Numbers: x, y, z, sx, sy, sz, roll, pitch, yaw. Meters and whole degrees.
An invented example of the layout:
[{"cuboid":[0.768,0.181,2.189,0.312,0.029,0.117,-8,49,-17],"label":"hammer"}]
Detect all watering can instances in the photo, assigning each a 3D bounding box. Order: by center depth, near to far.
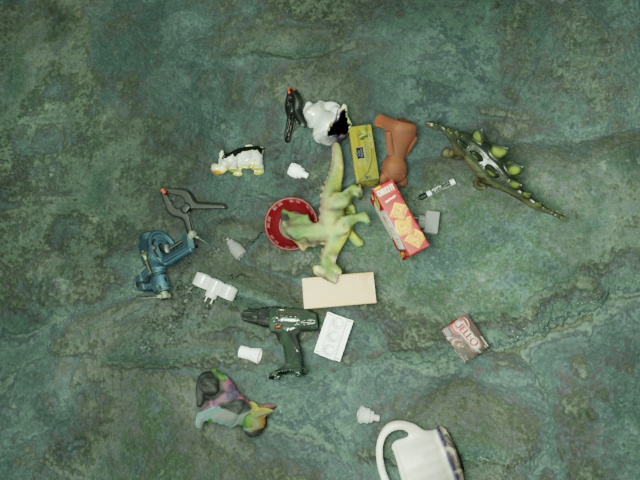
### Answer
[{"cuboid":[0.286,0.656,1.398,0.224,0.350,0.103,-19,-10,1],"label":"watering can"}]

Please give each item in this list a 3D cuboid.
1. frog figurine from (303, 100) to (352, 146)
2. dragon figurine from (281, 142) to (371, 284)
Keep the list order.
[{"cuboid":[0.014,-0.365,1.599,0.160,0.137,0.122,21,4,43],"label":"frog figurine"},{"cuboid":[0.005,-0.075,1.493,0.244,0.414,0.120,-14,-13,-16],"label":"dragon figurine"}]
